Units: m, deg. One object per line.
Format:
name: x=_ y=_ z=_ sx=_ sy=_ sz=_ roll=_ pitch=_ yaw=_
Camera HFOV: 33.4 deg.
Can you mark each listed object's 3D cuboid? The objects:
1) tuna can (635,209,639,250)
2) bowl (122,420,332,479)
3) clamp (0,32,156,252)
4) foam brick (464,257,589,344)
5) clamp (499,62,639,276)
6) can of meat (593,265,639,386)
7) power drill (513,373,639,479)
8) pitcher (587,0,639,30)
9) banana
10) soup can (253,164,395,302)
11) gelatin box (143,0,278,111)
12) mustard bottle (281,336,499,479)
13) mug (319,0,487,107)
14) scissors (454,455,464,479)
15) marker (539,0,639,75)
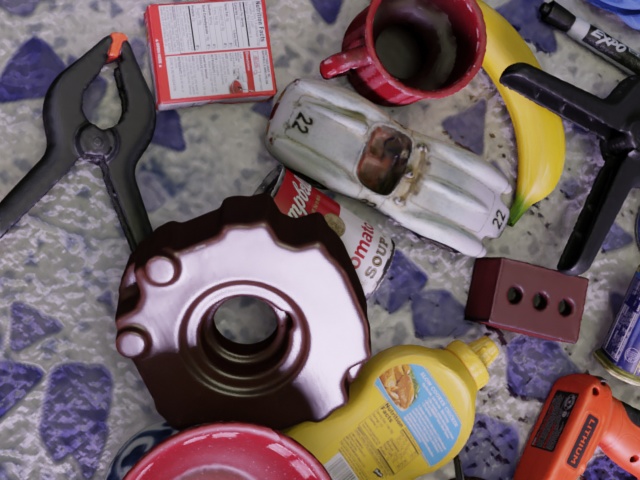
tuna can: x=0.307 y=-0.009 z=0.880 sx=0.086 sy=0.034 sz=0.086 roll=1 pitch=-92 yaw=-16
bowl: x=-0.065 y=0.195 z=0.688 sx=0.162 sy=0.055 sz=0.162 roll=1 pitch=-93 yaw=-16
clamp: x=-0.169 y=-0.062 z=0.745 sx=0.120 sy=0.039 sz=0.171 roll=4 pitch=-99 yaw=-27
foam brick: x=0.160 y=0.047 z=0.828 sx=0.078 sy=0.051 sz=0.053 roll=13 pitch=-95 yaw=-15
clamp: x=0.238 y=-0.067 z=0.838 sx=0.209 sy=0.036 sz=0.164 roll=-12 pitch=-89 yaw=-31
can of meat: x=0.282 y=0.074 z=0.844 sx=0.102 sy=0.057 sz=0.084 roll=16 pitch=-75 yaw=-14
power drill: x=0.249 y=0.204 z=0.846 sx=0.187 sy=0.057 sz=0.184 roll=29 pitch=-103 yaw=-15
pitcher: x=0.294 y=-0.294 z=0.848 sx=0.145 sy=0.149 sz=0.242 roll=42 pitch=-106 yaw=7
banana: x=0.149 y=-0.114 z=0.838 sx=0.069 sy=0.037 sz=0.198 roll=-21 pitch=-87 yaw=-18
soup can: x=-0.005 y=0.001 z=0.775 sx=0.102 sy=0.069 sz=0.068 roll=33 pitch=-106 yaw=-13
gelatin box: x=-0.080 y=-0.136 z=0.780 sx=0.089 sy=0.030 sz=0.073 roll=-7 pitch=-92 yaw=-16
mustard bottle: x=0.056 y=0.134 z=0.792 sx=0.191 sy=0.058 sz=0.096 roll=-36 pitch=-82 yaw=-14
mug: x=0.054 y=-0.140 z=0.789 sx=0.117 sy=0.082 sz=0.093 roll=-22 pitch=-86 yaw=-16
scissors: x=0.107 y=0.229 z=0.713 sx=0.016 sy=0.096 sz=0.202 roll=0 pitch=-118 yaw=-3
marker: x=0.230 y=-0.160 z=0.872 sx=0.121 sy=0.020 sz=0.020 roll=28 pitch=-105 yaw=-13
